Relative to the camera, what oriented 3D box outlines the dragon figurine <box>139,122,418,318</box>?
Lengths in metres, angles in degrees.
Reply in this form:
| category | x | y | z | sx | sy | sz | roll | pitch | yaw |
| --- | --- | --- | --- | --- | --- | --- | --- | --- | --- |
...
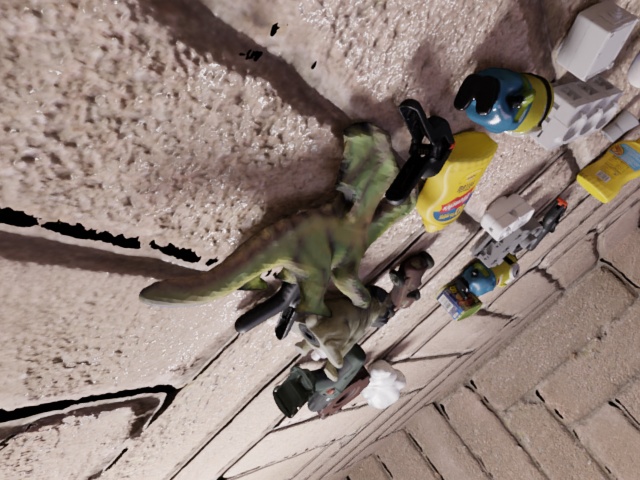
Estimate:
| category | x | y | z | sx | sy | sz | roll | pitch | yaw |
| --- | --- | --- | --- | --- | --- | --- | --- | --- | --- |
| dragon figurine | 0.002 | -0.031 | 0.613 | 0.410 | 0.123 | 0.240 | 2 | 115 | -55 |

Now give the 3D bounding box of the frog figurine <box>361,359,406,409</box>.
| category | x | y | z | sx | sy | sz | roll | pitch | yaw |
| --- | --- | --- | --- | --- | --- | --- | --- | --- | --- |
| frog figurine | 0.181 | 0.402 | 1.447 | 0.138 | 0.125 | 0.156 | -5 | 154 | -17 |

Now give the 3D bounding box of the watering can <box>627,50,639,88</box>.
| category | x | y | z | sx | sy | sz | roll | pitch | yaw |
| --- | --- | --- | --- | --- | --- | --- | --- | --- | --- |
| watering can | 0.642 | -0.379 | 0.826 | 0.349 | 0.105 | 0.220 | -34 | 152 | -8 |
